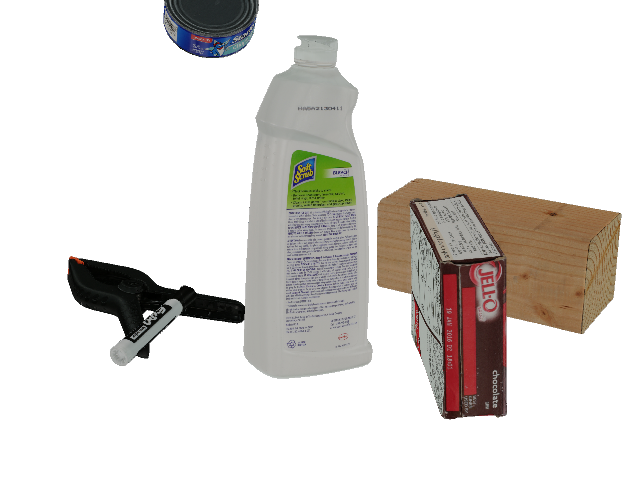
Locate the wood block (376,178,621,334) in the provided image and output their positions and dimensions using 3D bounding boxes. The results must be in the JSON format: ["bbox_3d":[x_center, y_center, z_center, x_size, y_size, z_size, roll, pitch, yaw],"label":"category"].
[{"bbox_3d":[0.164,0.009,1.003,0.206,0.090,0.090,12,25,30],"label":"wood block"}]

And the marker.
[{"bbox_3d":[-0.146,0.074,0.954,0.020,0.020,0.121,0,25,28],"label":"marker"}]

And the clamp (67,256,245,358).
[{"bbox_3d":[-0.208,0.067,1.165,0.210,0.036,0.164,20,21,25],"label":"clamp"}]

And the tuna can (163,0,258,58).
[{"bbox_3d":[-0.101,-0.208,0.976,0.086,0.086,0.034,0,-32,-11],"label":"tuna can"}]

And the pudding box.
[{"bbox_3d":[0.075,0.033,0.588,0.039,0.090,0.113,-4,20,-4],"label":"pudding box"}]

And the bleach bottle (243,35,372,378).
[{"bbox_3d":[-0.003,-0.026,0.802,0.102,0.251,0.068,-6,19,-30],"label":"bleach bottle"}]
